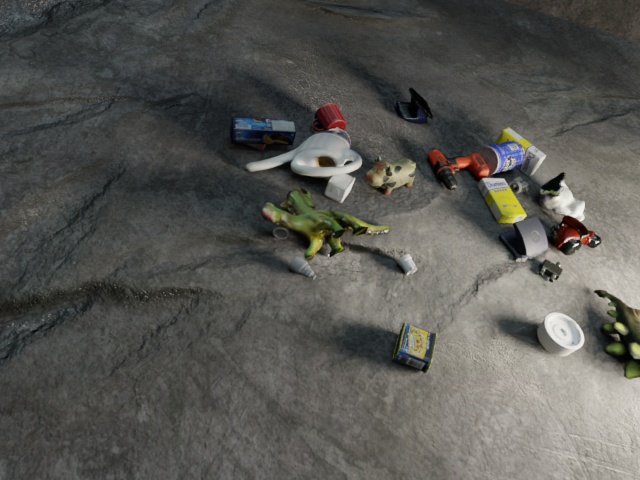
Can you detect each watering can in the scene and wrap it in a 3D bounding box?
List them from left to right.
[{"bbox_3d":[-0.038,-0.260,1.592,0.348,0.102,0.229,4,33,13],"label":"watering can"}]

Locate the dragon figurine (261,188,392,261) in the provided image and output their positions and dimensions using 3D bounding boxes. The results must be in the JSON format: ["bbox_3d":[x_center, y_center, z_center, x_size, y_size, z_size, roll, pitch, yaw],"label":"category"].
[{"bbox_3d":[0.004,-0.073,1.442,0.412,0.120,0.246,-10,50,-45],"label":"dragon figurine"}]

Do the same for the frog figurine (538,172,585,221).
[{"bbox_3d":[0.831,-0.130,1.767,0.157,0.121,0.140,49,33,-21],"label":"frog figurine"}]
